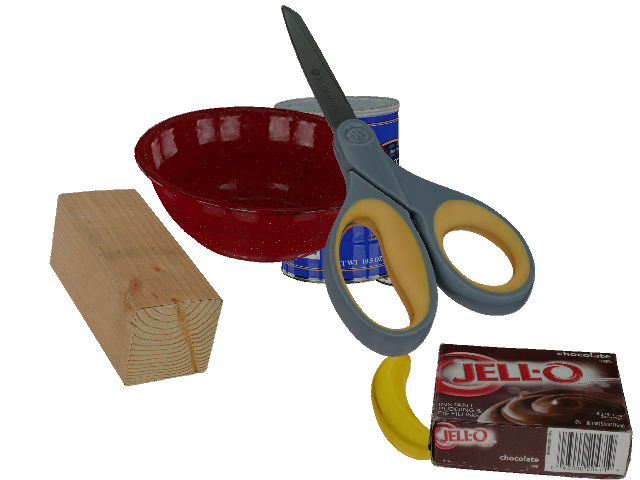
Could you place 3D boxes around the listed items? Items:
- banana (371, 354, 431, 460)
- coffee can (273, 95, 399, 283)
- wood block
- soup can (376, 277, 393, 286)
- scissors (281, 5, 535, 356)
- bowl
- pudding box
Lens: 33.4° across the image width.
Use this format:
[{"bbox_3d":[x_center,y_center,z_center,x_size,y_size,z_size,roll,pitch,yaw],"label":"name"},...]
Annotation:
[{"bbox_3d":[0.087,0.175,1.126,0.069,0.037,0.198,10,24,-19],"label":"banana"},{"bbox_3d":[0.015,-0.045,0.886,0.103,0.140,0.103,-2,14,0],"label":"coffee can"},{"bbox_3d":[-0.189,0.040,1.063,0.090,0.091,0.206,-6,35,-34],"label":"wood block"},{"bbox_3d":[0.091,-0.007,1.216,0.068,0.102,0.068,0,24,0],"label":"soup can"},{"bbox_3d":[0.035,-0.036,0.471,0.096,0.202,0.016,2,-40,-10],"label":"scissors"},{"bbox_3d":[-0.036,-0.031,0.678,0.162,0.055,0.162,4,27,-2],"label":"bowl"},{"bbox_3d":[0.124,0.100,0.640,0.113,0.039,0.090,4,25,7],"label":"pudding box"}]
